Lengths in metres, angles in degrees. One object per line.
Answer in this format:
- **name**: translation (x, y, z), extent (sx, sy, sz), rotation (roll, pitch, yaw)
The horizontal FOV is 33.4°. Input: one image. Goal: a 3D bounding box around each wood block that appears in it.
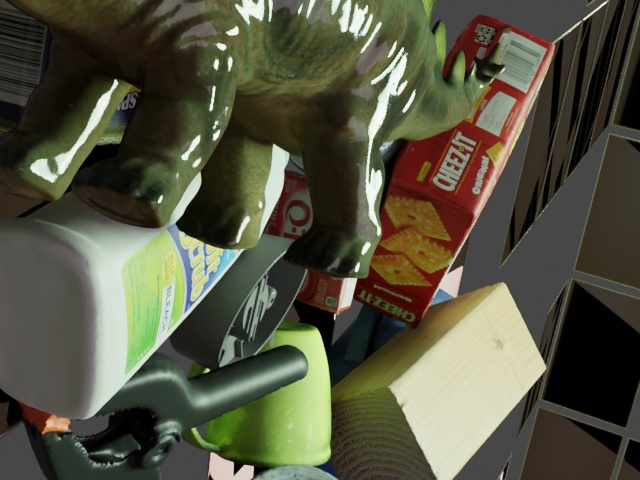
- **wood block**: translation (0.093, 0.122, 0.870), extent (0.205, 0.090, 0.091), rotation (-32, 96, -51)

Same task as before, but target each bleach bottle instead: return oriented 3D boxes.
- **bleach bottle**: translation (-0.080, -0.011, 0.582), extent (0.250, 0.068, 0.103), rotation (-48, 149, -55)

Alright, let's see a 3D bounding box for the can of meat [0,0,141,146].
- **can of meat**: translation (-0.104, -0.088, 0.456), extent (0.102, 0.057, 0.084), rotation (-18, 122, -67)

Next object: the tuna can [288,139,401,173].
- **tuna can**: translation (0.014, -0.082, 0.740), extent (0.034, 0.086, 0.086), rotation (83, 31, -53)

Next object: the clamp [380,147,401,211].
- **clamp**: translation (0.052, -0.045, 0.952), extent (0.120, 0.039, 0.171), rotation (-3, 106, -75)

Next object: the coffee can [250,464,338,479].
- **coffee can**: translation (-0.037, 0.220, 0.747), extent (0.102, 0.102, 0.140), rotation (-62, -172, -28)

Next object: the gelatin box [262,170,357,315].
- **gelatin box**: translation (-0.005, 0.001, 0.778), extent (0.030, 0.073, 0.089), rotation (-11, 117, -67)

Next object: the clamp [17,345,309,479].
- **clamp**: translation (-0.105, 0.119, 0.622), extent (0.164, 0.036, 0.209), rotation (-54, 150, 9)

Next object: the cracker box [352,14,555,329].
- **cracker box**: translation (0.096, -0.047, 0.834), extent (0.164, 0.072, 0.214), rotation (-62, 175, -26)

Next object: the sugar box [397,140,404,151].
- **sugar box**: translation (0.051, -0.157, 0.840), extent (0.093, 0.048, 0.176), rotation (-56, 151, -40)

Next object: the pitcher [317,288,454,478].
- **pitcher**: translation (0.050, 0.133, 0.977), extent (0.145, 0.149, 0.242), rotation (-38, 180, 36)
